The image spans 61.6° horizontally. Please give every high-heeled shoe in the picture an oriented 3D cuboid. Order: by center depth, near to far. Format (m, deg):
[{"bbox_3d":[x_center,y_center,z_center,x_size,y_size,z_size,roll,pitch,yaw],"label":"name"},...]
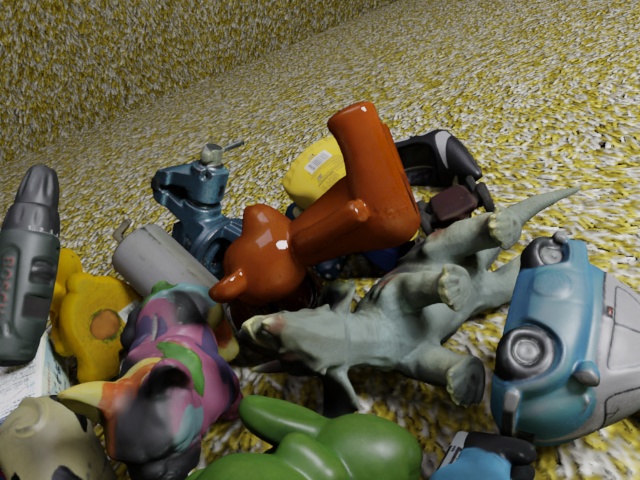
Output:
[{"bbox_3d":[0.134,-0.111,0.851,0.145,0.086,0.249,-27,24,-9],"label":"high-heeled shoe"}]

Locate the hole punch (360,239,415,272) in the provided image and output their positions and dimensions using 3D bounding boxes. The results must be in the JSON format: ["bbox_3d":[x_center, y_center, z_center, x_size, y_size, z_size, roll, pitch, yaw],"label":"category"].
[{"bbox_3d":[0.073,-0.024,0.687,0.092,0.115,0.142,-16,31,6],"label":"hole punch"}]

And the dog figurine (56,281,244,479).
[{"bbox_3d":[-0.136,0.107,0.463,0.108,0.219,0.191,-13,71,-3],"label":"dog figurine"}]

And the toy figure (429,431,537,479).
[{"bbox_3d":[0.081,0.203,0.318,0.089,0.082,0.180,-18,29,41],"label":"toy figure"}]

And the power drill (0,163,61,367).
[{"bbox_3d":[-0.394,0.037,0.628,0.207,0.086,0.232,-11,71,11],"label":"power drill"}]

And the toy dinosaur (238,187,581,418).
[{"bbox_3d":[0.108,0.052,0.538,0.405,0.131,0.192,-27,10,-40],"label":"toy dinosaur"}]

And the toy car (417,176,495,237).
[{"bbox_3d":[0.168,-0.038,0.674,0.089,0.053,0.202,-24,6,12],"label":"toy car"}]

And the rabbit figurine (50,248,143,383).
[{"bbox_3d":[-0.309,0.099,0.693,0.173,0.162,0.122,-9,36,55],"label":"rabbit figurine"}]

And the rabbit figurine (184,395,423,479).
[{"bbox_3d":[-0.005,0.186,0.396,0.170,0.121,0.159,-15,18,-39],"label":"rabbit figurine"}]

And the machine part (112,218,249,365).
[{"bbox_3d":[-0.165,0.059,0.640,0.243,0.079,0.079,39,54,17],"label":"machine part"}]

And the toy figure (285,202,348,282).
[{"bbox_3d":[-0.003,-0.002,0.650,0.057,0.064,0.155,-57,31,13],"label":"toy figure"}]

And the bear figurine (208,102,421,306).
[{"bbox_3d":[-0.014,-0.021,0.489,0.196,0.132,0.120,-20,-7,17],"label":"bear figurine"}]

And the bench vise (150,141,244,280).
[{"bbox_3d":[-0.117,-0.004,0.716,0.241,0.223,0.129,29,18,20],"label":"bench vise"}]

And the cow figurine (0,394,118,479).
[{"bbox_3d":[-0.195,0.208,0.418,0.085,0.127,0.195,-29,61,-16],"label":"cow figurine"}]

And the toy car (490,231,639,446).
[{"bbox_3d":[0.185,0.078,0.388,0.103,0.109,0.161,14,57,24],"label":"toy car"}]
